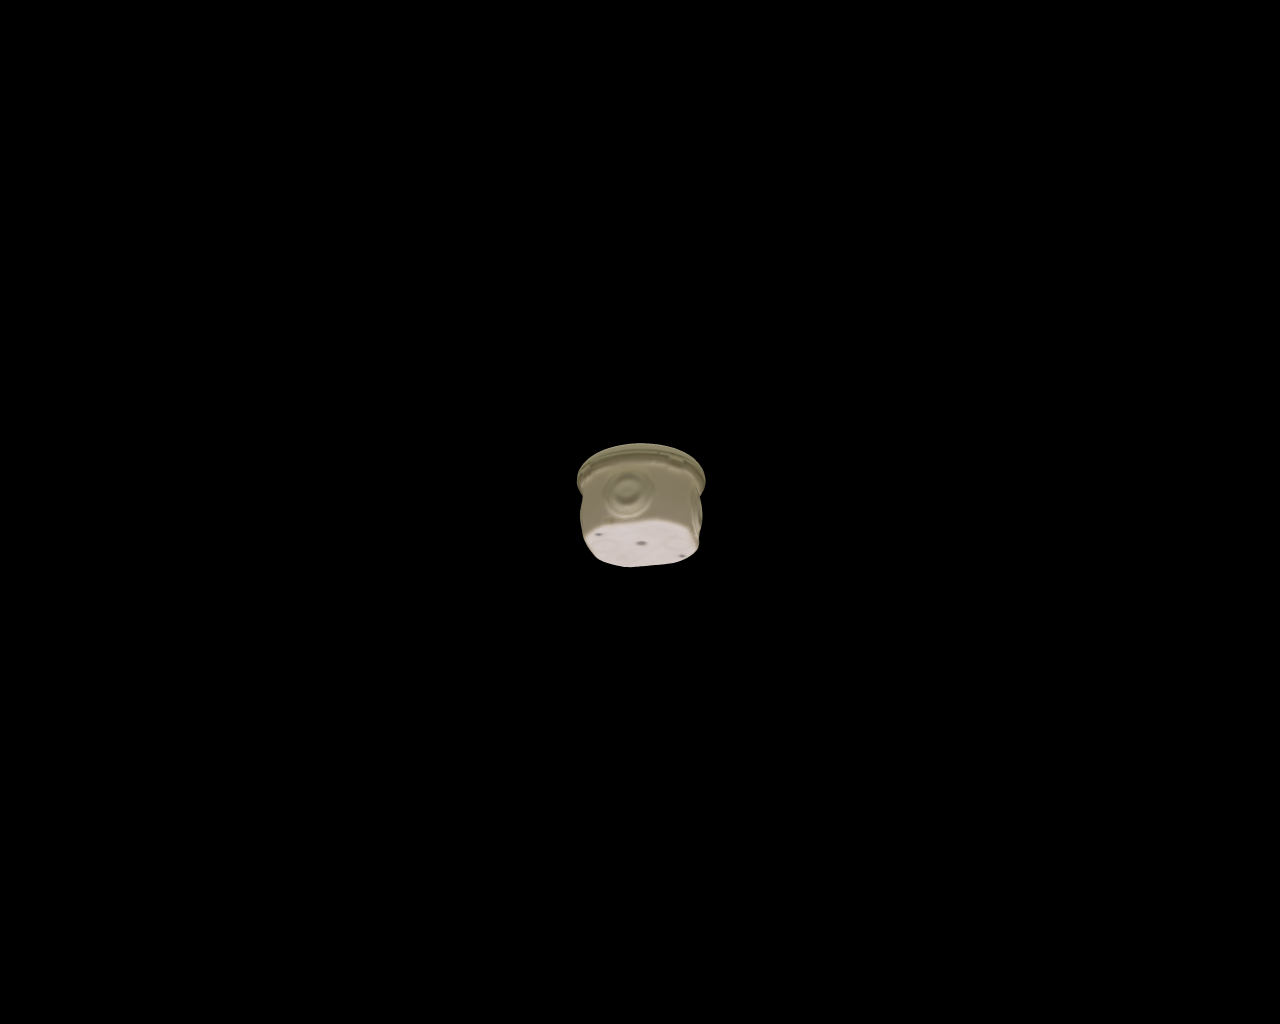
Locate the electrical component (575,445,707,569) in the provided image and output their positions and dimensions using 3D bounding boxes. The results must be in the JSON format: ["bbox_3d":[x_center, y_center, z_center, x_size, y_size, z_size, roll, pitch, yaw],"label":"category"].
[{"bbox_3d":[0.001,-0.003,0.650,0.080,0.051,0.080,0,-27,0],"label":"electrical component"}]
